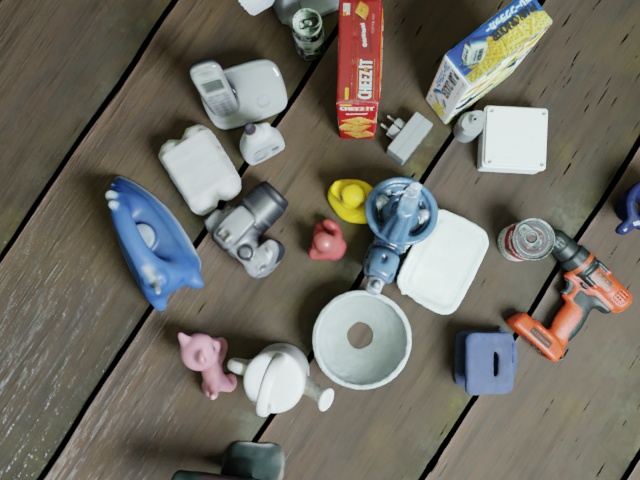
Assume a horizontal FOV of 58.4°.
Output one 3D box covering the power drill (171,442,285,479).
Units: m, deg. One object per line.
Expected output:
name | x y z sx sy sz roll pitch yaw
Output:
power drill | -0.113 0.390 0.913 0.229 0.208 0.076 2 86 3

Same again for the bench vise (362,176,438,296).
bench vise | 0.132 -0.012 0.923 0.121 0.220 0.207 2 87 3

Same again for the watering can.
watering can | -0.065 0.228 0.928 0.173 0.194 0.101 -4 86 2

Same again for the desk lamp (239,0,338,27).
desk lamp | -0.059 -0.450 0.960 0.203 0.213 0.118 -24 86 1

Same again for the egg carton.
egg carton | -0.211 -0.126 1.018 0.107 0.069 0.150 -34 86 0

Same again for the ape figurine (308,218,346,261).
ape figurine | 0.009 0.004 0.990 0.078 0.092 0.076 -44 86 -1

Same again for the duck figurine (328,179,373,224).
duck figurine | 0.062 -0.071 0.996 0.104 0.086 0.077 29 88 4

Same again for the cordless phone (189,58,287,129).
cordless phone | -0.137 -0.263 0.965 0.147 0.185 0.094 -20 86 1

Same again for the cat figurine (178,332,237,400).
cat figurine | -0.194 0.210 0.973 0.067 0.118 0.128 -17 86 1

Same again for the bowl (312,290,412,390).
bowl | 0.071 0.168 0.987 0.167 0.075 0.167 0 87 2

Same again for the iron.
iron | -0.309 -0.009 0.978 0.118 0.141 0.258 -31 86 0

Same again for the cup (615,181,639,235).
cup | 0.537 -0.046 0.972 0.118 0.095 0.091 -40 86 0

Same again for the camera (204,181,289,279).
camera | -0.110 -0.025 0.992 0.143 0.101 0.137 44 89 4

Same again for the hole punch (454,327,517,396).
hole punch | 0.284 0.204 0.968 0.101 0.091 0.109 1 86 2

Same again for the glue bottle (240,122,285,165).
glue bottle | -0.105 -0.171 0.965 0.078 0.173 0.037 -27 86 1
